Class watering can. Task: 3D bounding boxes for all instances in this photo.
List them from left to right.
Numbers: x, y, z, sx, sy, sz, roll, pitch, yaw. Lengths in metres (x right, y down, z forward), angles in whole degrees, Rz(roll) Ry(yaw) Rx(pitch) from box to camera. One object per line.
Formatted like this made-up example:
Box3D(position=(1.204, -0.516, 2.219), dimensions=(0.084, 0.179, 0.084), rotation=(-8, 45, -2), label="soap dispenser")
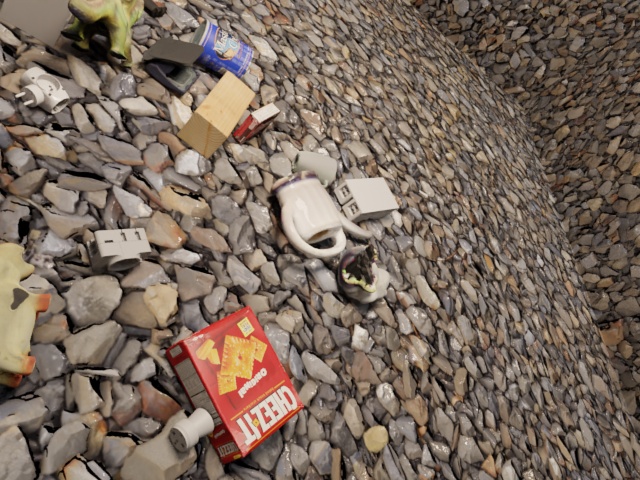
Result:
Box3D(position=(0.004, -0.064, 1.281), dimensions=(0.349, 0.102, 0.226), rotation=(-12, 71, -57), label="watering can")

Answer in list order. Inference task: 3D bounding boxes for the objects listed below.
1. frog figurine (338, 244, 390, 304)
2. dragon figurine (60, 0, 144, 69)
Box3D(position=(0.109, 0.091, 1.284), dimensions=(0.157, 0.122, 0.140), rotation=(58, 13, -67), label="frog figurine")
Box3D(position=(-0.411, -0.492, 1.039), dimensions=(0.122, 0.410, 0.243), rotation=(20, 87, -16), label="dragon figurine")
